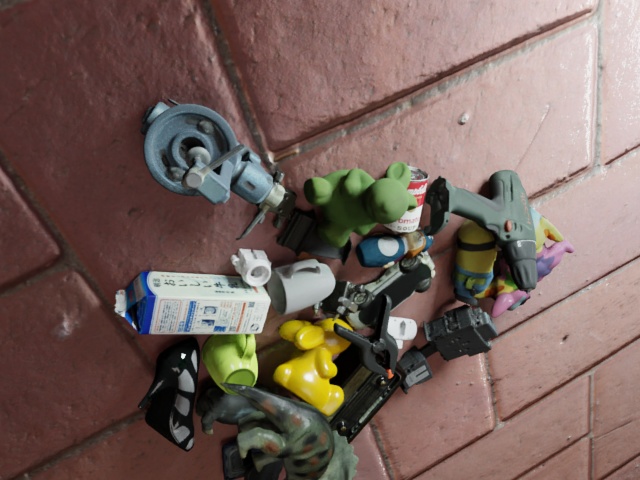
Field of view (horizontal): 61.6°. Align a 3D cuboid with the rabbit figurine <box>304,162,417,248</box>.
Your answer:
[{"bbox_3d":[0.083,-0.056,0.844,0.159,0.170,0.121,-20,105,-28],"label":"rabbit figurine"}]

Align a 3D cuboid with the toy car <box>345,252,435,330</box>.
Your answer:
[{"bbox_3d":[0.136,0.097,1.040,0.202,0.056,0.073,-37,120,-3],"label":"toy car"}]

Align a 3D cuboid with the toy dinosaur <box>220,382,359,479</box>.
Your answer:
[{"bbox_3d":[-0.038,0.357,0.955,0.192,0.131,0.404,-19,133,-9],"label":"toy dinosaur"}]

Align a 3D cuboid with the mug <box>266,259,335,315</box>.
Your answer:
[{"bbox_3d":[-0.028,0.070,0.931,0.107,0.081,0.109,-12,138,-30],"label":"mug"}]

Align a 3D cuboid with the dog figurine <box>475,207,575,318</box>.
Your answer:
[{"bbox_3d":[0.399,0.052,1.107,0.191,0.109,0.219,32,103,-36],"label":"dog figurine"}]

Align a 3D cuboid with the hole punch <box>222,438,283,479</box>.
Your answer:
[{"bbox_3d":[-0.138,0.454,1.106,0.116,0.092,0.142,-28,129,-44],"label":"hole punch"}]

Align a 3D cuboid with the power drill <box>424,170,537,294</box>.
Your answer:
[{"bbox_3d":[0.297,-0.028,0.969,0.207,0.232,0.086,8,159,-10],"label":"power drill"}]

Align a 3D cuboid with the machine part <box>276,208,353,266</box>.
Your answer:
[{"bbox_3d":[-0.002,-0.003,0.930,0.139,0.039,0.084,23,101,-31],"label":"machine part"}]

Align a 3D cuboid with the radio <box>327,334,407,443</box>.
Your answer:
[{"bbox_3d":[0.063,0.319,1.115,0.131,0.073,0.229,34,101,-31],"label":"radio"}]

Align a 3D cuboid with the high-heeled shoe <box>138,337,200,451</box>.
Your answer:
[{"bbox_3d":[-0.246,0.283,0.976,0.145,0.086,0.248,-52,151,-29],"label":"high-heeled shoe"}]

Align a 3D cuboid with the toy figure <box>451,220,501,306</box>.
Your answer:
[{"bbox_3d":[0.307,0.043,1.073,0.089,0.082,0.180,-3,120,-26],"label":"toy figure"}]

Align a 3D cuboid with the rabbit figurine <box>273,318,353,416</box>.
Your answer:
[{"bbox_3d":[-0.011,0.215,1.016,0.162,0.122,0.173,47,73,-24],"label":"rabbit figurine"}]

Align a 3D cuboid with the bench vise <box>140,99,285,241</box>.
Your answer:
[{"bbox_3d":[-0.140,-0.091,0.704,0.129,0.241,0.223,-42,110,6],"label":"bench vise"}]

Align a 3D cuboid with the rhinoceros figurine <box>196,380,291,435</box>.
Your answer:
[{"bbox_3d":[-0.145,0.317,1.027,0.190,0.073,0.112,16,101,-30],"label":"rhinoceros figurine"}]

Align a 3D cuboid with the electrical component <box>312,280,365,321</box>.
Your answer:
[{"bbox_3d":[0.030,0.109,0.975,0.045,0.102,0.078,22,81,-36],"label":"electrical component"}]

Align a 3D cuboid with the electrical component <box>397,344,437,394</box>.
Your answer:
[{"bbox_3d":[0.217,0.275,1.182,0.119,0.048,0.074,-28,125,-6],"label":"electrical component"}]

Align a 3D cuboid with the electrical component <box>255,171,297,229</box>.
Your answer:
[{"bbox_3d":[-0.069,-0.065,0.872,0.063,0.021,0.094,15,109,-31],"label":"electrical component"}]

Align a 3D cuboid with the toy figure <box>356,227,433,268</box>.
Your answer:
[{"bbox_3d":[0.144,0.013,0.990,0.154,0.058,0.064,-14,104,-15],"label":"toy figure"}]

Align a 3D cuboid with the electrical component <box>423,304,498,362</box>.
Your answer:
[{"bbox_3d":[0.303,0.197,1.142,0.134,0.058,0.114,-27,131,24],"label":"electrical component"}]
